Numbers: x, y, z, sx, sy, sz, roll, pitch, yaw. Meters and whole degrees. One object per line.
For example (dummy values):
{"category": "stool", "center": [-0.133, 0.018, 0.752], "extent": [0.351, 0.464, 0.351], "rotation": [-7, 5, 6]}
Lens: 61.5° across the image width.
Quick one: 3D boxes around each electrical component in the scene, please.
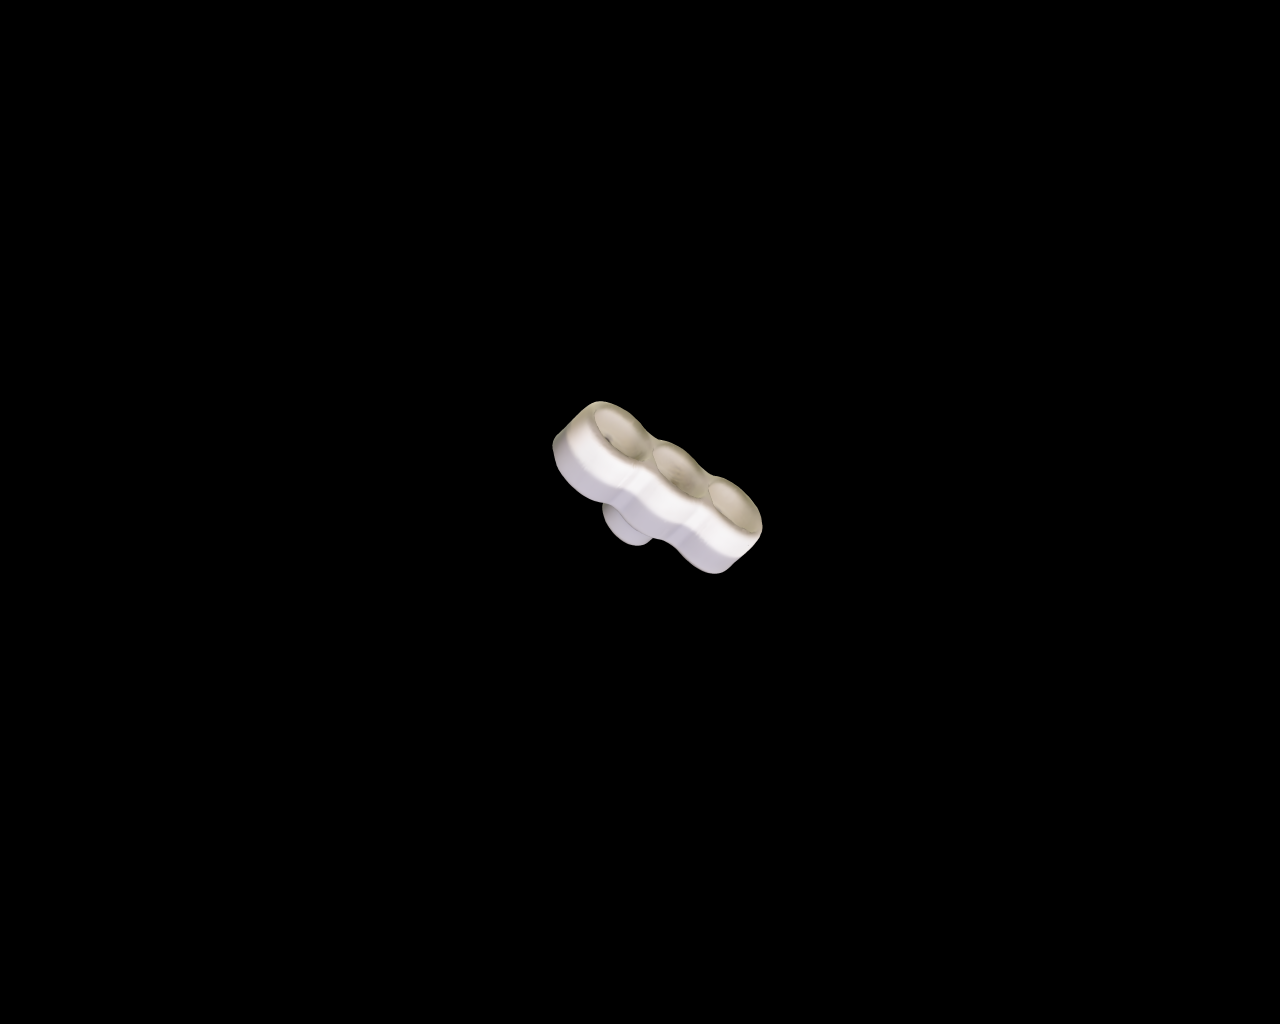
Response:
{"category": "electrical component", "center": [0.001, -0.003, 0.650], "extent": [0.138, 0.052, 0.073], "rotation": [33, -58, -24]}
